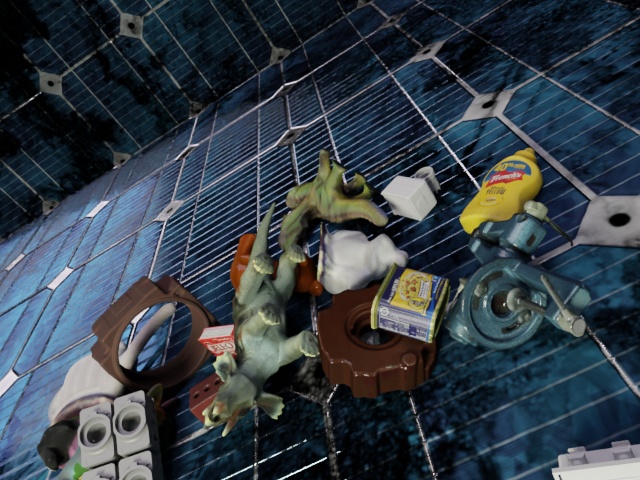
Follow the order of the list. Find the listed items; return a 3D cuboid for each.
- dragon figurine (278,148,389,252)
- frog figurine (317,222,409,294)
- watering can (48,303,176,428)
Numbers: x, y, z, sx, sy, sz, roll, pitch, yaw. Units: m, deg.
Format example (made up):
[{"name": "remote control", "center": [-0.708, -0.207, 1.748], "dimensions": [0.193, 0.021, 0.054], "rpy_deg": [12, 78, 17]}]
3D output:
[{"name": "dragon figurine", "center": [0.003, -0.057, 1.135], "dimensions": [0.241, 0.121, 0.418], "rpy_deg": [-49, 26, 14]}, {"name": "frog figurine", "center": [0.076, 0.038, 0.928], "dimensions": [0.159, 0.120, 0.140], "rpy_deg": [5, 27, -1]}, {"name": "watering can", "center": [-0.438, 0.283, 1.063], "dimensions": [0.346, 0.102, 0.229], "rpy_deg": [-38, 31, 8]}]
